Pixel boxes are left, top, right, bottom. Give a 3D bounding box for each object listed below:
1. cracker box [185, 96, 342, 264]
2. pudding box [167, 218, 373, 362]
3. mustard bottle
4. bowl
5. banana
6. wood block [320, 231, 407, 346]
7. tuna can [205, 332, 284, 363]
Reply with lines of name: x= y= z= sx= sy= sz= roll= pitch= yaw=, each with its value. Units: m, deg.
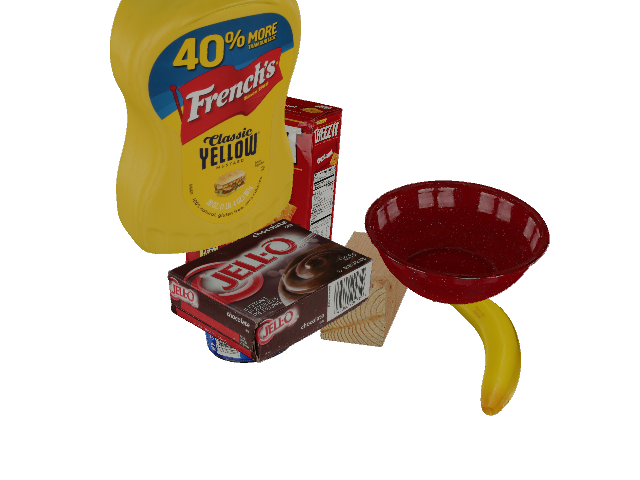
cracker box: x=-0.069 y=-0.057 z=1.219 sx=0.164 sy=0.214 sz=0.072 roll=15 pitch=24 yaw=25
pudding box: x=-0.034 y=0.031 z=0.731 sx=0.090 sy=0.039 sz=0.113 roll=26 pitch=36 yaw=37
mustard bottle: x=-0.056 y=-0.085 z=0.531 sx=0.096 sy=0.192 sz=0.058 roll=-18 pitch=46 yaw=-25
bowl: x=0.118 y=0.008 z=0.948 sx=0.162 sy=0.055 sz=0.162 roll=1 pitch=33 yaw=-1
banana: x=0.179 y=0.111 z=1.143 sx=0.069 sy=0.037 sz=0.198 roll=-24 pitch=35 yaw=3
wood block: x=0.068 y=0.066 z=1.539 sx=0.091 sy=0.090 sz=0.206 roll=6 pitch=21 yaw=12
tuna can: x=-0.067 y=0.080 z=1.009 sx=0.086 sy=0.034 sz=0.086 roll=-4 pitch=25 yaw=2
